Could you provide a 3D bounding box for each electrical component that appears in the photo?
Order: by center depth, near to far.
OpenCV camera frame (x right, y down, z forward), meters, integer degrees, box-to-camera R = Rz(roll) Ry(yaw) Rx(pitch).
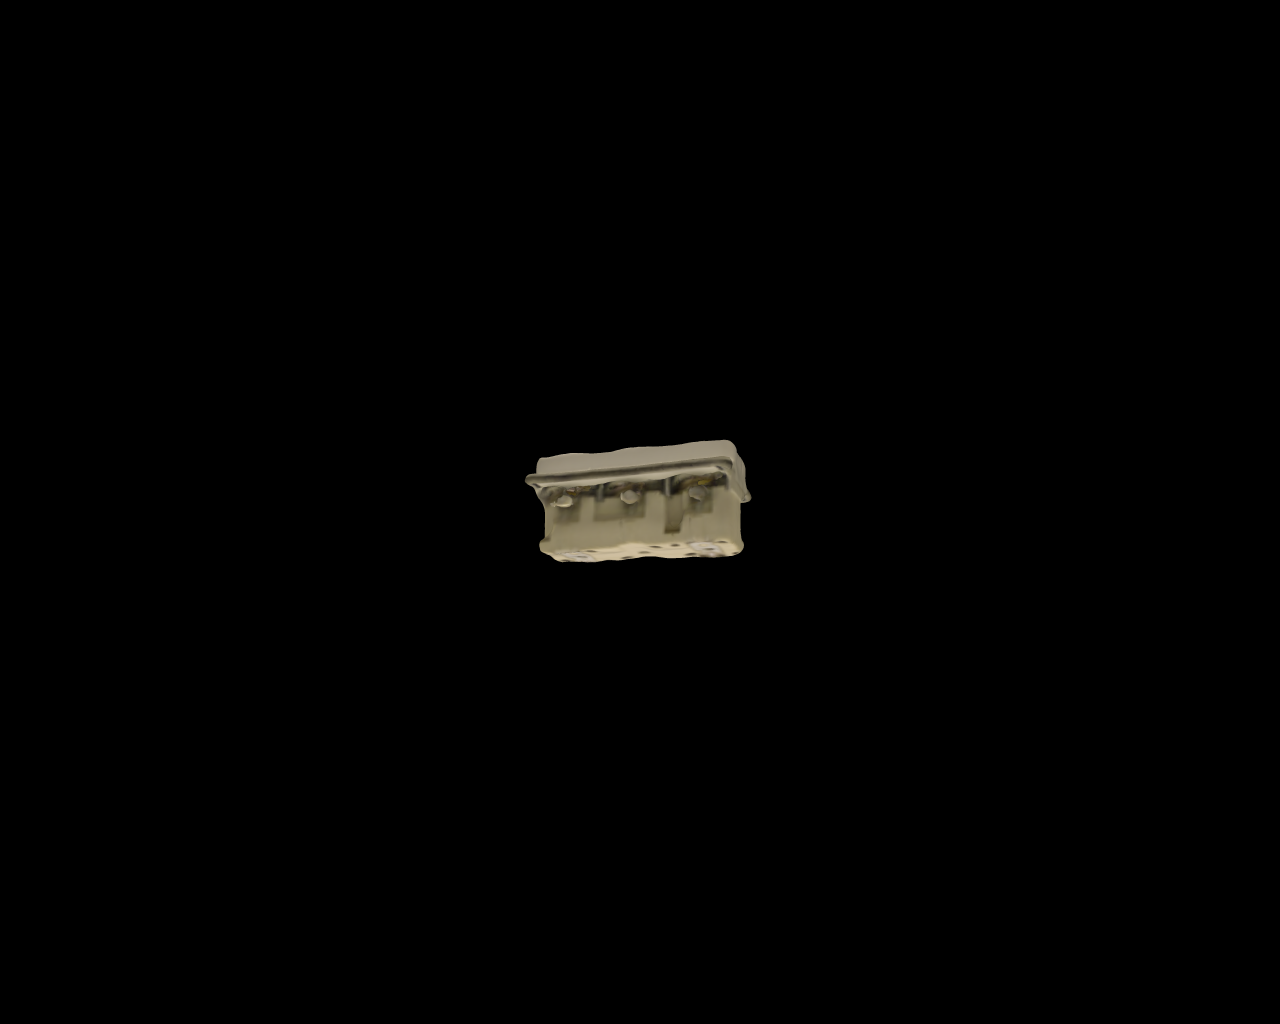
[{"bbox_3d":[0.001,-0.003,0.650,0.121,0.063,0.078,-4,-15,14],"label":"electrical component"}]
